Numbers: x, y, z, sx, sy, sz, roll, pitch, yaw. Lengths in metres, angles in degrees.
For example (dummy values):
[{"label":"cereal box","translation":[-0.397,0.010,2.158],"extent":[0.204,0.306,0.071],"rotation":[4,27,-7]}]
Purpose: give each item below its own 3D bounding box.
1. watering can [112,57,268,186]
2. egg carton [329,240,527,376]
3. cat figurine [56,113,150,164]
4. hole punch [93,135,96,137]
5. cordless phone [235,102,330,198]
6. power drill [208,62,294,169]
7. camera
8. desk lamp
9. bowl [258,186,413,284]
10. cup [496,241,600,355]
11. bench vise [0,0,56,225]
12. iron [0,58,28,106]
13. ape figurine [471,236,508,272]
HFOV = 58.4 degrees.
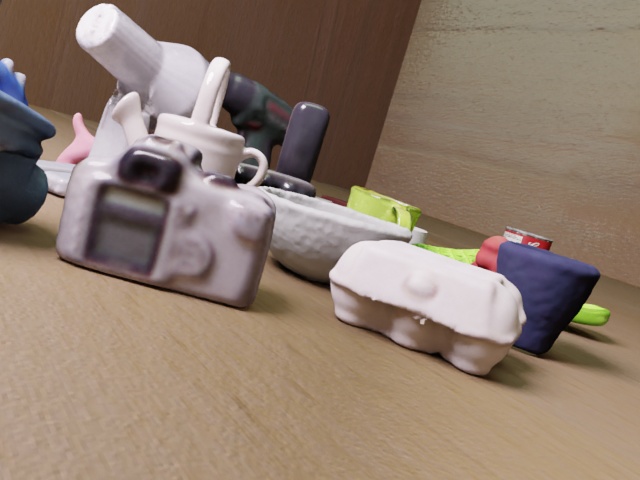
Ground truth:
[{"label":"watering can","translation":[-0.145,-0.114,0.649],"extent":[0.173,0.194,0.100],"rotation":[13,8,-27]},{"label":"egg carton","translation":[0.085,0.047,0.454],"extent":[0.150,0.069,0.107],"rotation":[19,8,21]},{"label":"cat figurine","translation":[-0.282,-0.133,0.788],"extent":[0.128,0.118,0.067],"rotation":[16,8,-6]},{"label":"hole punch","translation":[-0.310,-0.146,0.921],"extent":[0.100,0.091,0.109],"rotation":[20,8,22]},{"label":"cordless phone","translation":[-0.069,-0.103,0.766],"extent":[0.148,0.185,0.094],"rotation":[14,8,-17]},{"label":"power drill","translation":[-0.120,-0.151,0.921],"extent":[0.230,0.208,0.075],"rotation":[10,10,-42]},{"label":"camera","translation":[-0.105,-0.025,0.446],"extent":[0.143,0.101,0.137],"rotation":[16,8,-5]},{"label":"desk lamp","translation":[-0.234,-0.157,0.693],"extent":[0.117,0.213,0.204],"rotation":[20,8,24]},{"label":"bowl","translation":[0.005,0.002,0.589],"extent":[0.167,0.075,0.167],"rotation":[16,8,-2]},{"label":"cup","translation":[0.205,0.056,0.553],"extent":[0.091,0.095,0.118],"rotation":[18,8,13]},{"label":"bench vise","translation":[-0.240,-0.114,0.344],"extent":[0.121,0.220,0.208],"rotation":[18,8,9]},{"label":"iron","translation":[-0.422,-0.171,0.669],"extent":[0.118,0.141,0.259],"rotation":[19,8,19]},{"label":"ape figurine","translation":[0.192,0.039,0.658],"extent":[0.076,0.092,0.077],"rotation":[11,9,-36]}]
